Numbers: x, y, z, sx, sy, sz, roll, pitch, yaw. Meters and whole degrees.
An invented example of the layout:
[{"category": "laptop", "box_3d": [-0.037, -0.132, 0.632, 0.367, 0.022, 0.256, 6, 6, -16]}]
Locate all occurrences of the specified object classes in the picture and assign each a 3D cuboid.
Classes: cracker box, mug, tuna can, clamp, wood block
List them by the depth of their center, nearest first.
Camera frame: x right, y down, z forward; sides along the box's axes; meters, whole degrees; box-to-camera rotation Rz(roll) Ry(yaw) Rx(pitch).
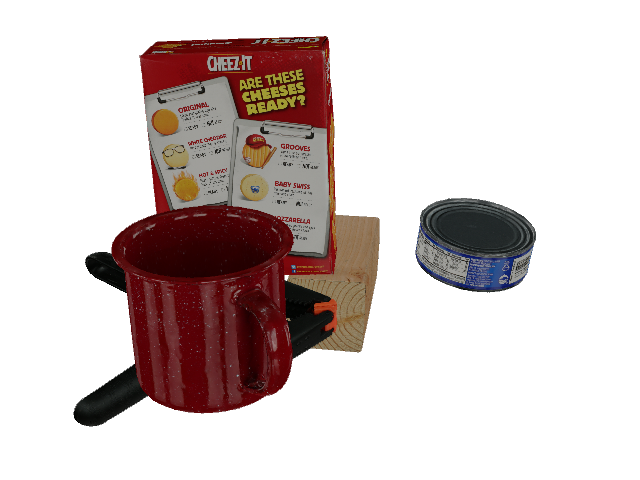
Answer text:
[{"category": "mug", "box_3d": [-0.051, 0.040, 0.552, 0.093, 0.081, 0.117, -20, 30, -34]}, {"category": "tuna can", "box_3d": [0.114, 0.003, 0.790, 0.086, 0.034, 0.086, 5, 29, -3]}, {"category": "clamp", "box_3d": [-0.094, 0.060, 0.845, 0.210, 0.164, 0.036, -9, -42, -8]}, {"category": "cracker box", "box_3d": [-0.070, -0.076, 0.983, 0.164, 0.214, 0.072, -1, 23, 4]}, {"category": "wood block", "box_3d": [0.019, 0.046, 1.301, 0.091, 0.090, 0.206, 4, 23, 6]}]
